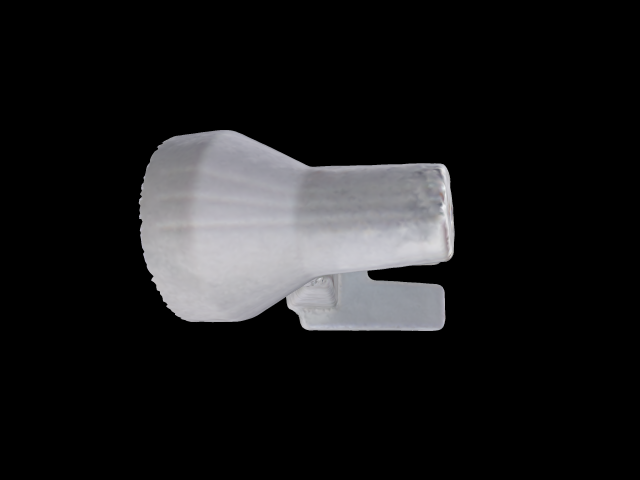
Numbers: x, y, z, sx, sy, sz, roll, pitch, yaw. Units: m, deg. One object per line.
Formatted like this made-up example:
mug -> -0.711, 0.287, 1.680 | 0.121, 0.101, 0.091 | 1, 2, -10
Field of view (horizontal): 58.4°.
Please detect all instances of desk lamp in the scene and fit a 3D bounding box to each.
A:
desk lamp -> 0.004, 0.001, 0.400 | 0.203, 0.213, 0.118 | 0, 77, 0
